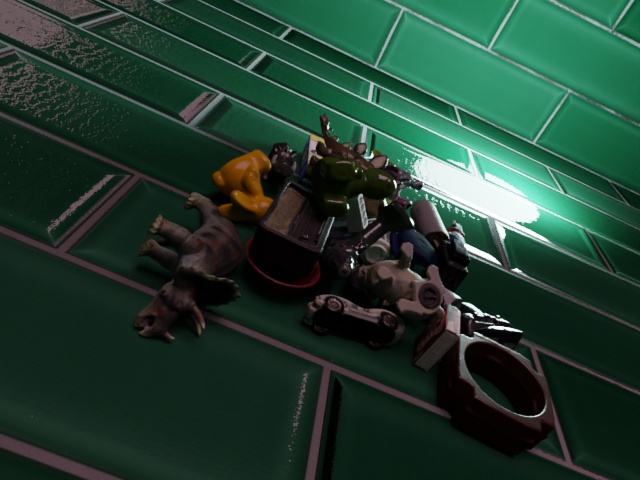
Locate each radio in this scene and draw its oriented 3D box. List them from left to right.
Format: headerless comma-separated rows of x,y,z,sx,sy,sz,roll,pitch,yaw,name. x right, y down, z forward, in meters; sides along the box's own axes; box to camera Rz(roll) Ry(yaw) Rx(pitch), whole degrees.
-0.048,-0.027,1.095,0.131,0.073,0.230,27,31,-3,radio

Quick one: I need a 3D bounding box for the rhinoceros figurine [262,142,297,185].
-0.099,-0.200,1.402,0.073,0.112,0.190,22,22,-13,rhinoceros figurine

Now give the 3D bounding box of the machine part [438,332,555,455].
0.329,0.286,1.021,0.201,0.087,0.201,26,30,1,machine part

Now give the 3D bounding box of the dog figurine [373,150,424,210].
0.190,-0.186,1.616,0.191,0.108,0.219,-3,37,-36,dog figurine

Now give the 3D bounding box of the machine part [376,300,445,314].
0.194,0.132,1.142,0.139,0.039,0.084,3,33,22,machine part

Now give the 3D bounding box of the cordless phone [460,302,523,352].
0.347,0.188,1.211,0.146,0.088,0.184,10,23,-26,cordless phone

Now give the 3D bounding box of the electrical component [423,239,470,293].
0.304,0.066,1.287,0.058,0.134,0.115,22,29,-10,electrical component

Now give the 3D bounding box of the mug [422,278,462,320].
0.259,0.130,1.211,0.107,0.080,0.109,39,31,31,mug

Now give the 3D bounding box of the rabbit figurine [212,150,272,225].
-0.154,-0.100,1.212,0.173,0.122,0.162,53,38,6,rabbit figurine

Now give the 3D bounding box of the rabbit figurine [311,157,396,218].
0.073,-0.116,1.156,0.170,0.121,0.159,2,16,-19,rabbit figurine

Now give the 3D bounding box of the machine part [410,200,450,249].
0.305,-0.040,1.505,0.079,0.079,0.243,18,33,-16,machine part

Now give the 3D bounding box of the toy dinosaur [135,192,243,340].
-0.207,0.020,0.988,0.192,0.131,0.405,38,26,-6,toy dinosaur

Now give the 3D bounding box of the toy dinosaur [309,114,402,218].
0.116,-0.134,1.408,0.198,0.105,0.471,-18,76,-27,toy dinosaur

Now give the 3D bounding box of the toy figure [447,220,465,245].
0.384,-0.007,1.535,0.058,0.064,0.154,-6,20,17,toy figure

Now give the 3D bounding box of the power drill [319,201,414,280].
0.091,0.010,1.106,0.086,0.207,0.232,49,-10,-7,power drill

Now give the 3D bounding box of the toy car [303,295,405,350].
0.065,0.155,1.025,0.202,0.073,0.056,18,35,-16,toy car

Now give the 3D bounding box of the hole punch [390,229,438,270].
0.221,0.030,1.271,0.142,0.092,0.115,-77,144,-56,hole punch

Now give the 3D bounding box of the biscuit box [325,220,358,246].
-0.003,-0.004,1.228,0.202,0.059,0.063,-1,42,-40,biscuit box

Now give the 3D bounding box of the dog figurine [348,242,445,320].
0.152,0.107,1.096,0.121,0.190,0.172,-29,84,-24,dog figurine
